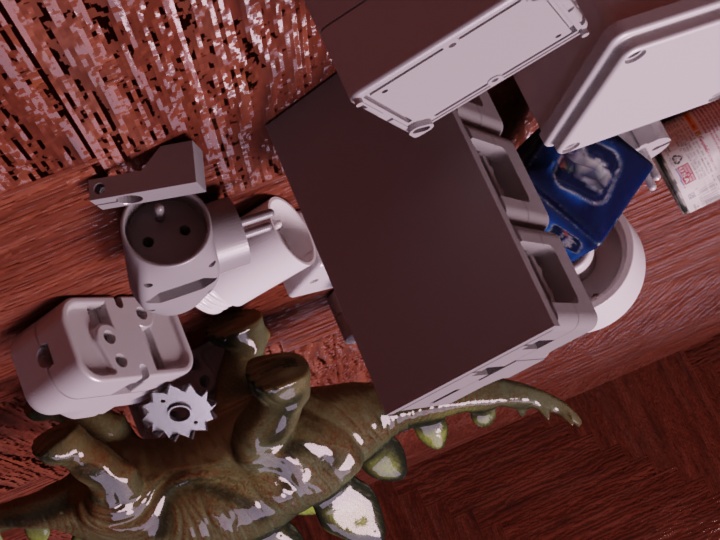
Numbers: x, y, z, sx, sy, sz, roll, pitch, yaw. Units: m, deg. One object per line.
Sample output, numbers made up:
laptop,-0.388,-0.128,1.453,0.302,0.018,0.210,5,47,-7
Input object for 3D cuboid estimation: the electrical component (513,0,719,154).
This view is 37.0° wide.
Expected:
electrical component,0.142,-0.116,0.519,0.109,0.056,0.108,-20,164,-14

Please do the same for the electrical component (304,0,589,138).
electrical component,0.036,-0.103,0.395,0.096,0.061,0.062,-29,164,19

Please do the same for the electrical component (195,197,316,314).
electrical component,-0.070,-0.003,0.609,0.081,0.043,0.043,-30,164,20

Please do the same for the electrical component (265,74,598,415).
electrical component,0.033,-0.022,0.494,0.089,0.150,0.062,-32,162,27

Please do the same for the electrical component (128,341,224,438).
electrical component,-0.125,0.096,0.843,0.095,0.053,0.059,-26,164,9

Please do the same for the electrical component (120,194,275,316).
electrical component,-0.082,-0.014,0.553,0.079,0.043,0.077,-19,164,-15

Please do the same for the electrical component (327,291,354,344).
electrical component,0.050,0.032,0.850,0.138,0.073,0.052,-18,164,-20

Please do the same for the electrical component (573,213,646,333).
electrical component,0.159,-0.010,0.815,0.108,0.108,0.060,-27,159,10

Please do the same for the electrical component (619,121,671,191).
electrical component,0.151,-0.081,0.611,0.047,0.076,0.065,-24,165,2

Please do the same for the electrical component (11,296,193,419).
electrical component,-0.157,0.052,0.647,0.059,0.053,0.095,-32,163,28

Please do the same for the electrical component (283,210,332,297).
electrical component,0.000,0.000,0.662,0.083,0.075,0.047,-13,161,-34
